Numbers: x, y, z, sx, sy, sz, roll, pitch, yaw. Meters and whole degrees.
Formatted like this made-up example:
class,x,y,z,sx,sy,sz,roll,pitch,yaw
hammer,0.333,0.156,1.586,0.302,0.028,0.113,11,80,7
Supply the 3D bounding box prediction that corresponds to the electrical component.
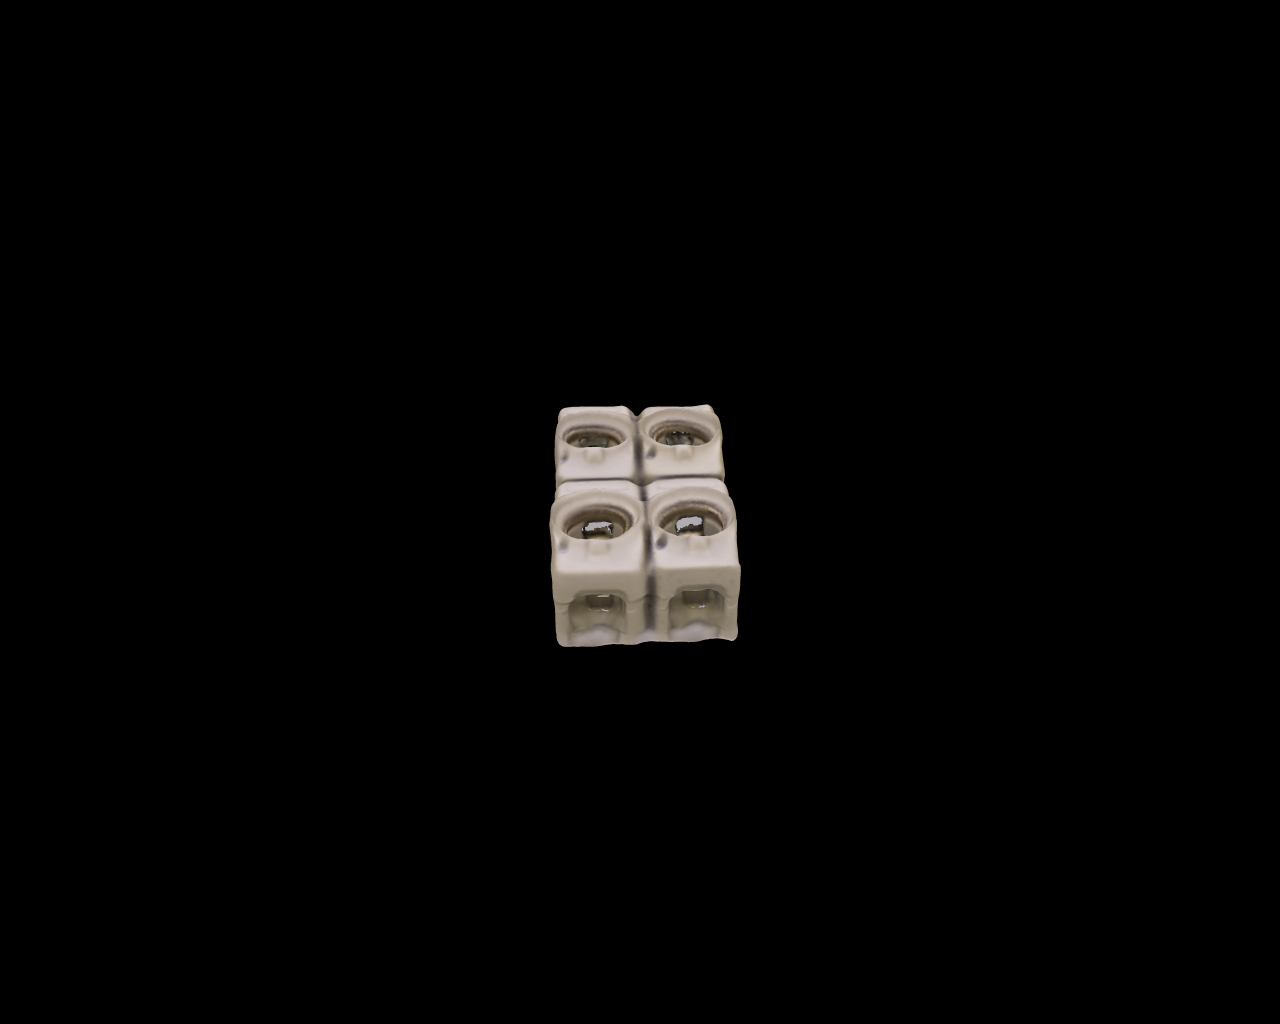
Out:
class,x,y,z,sx,sy,sz,roll,pitch,yaw
electrical component,0.001,-0.003,0.650,0.105,0.060,0.186,-1,35,-2
